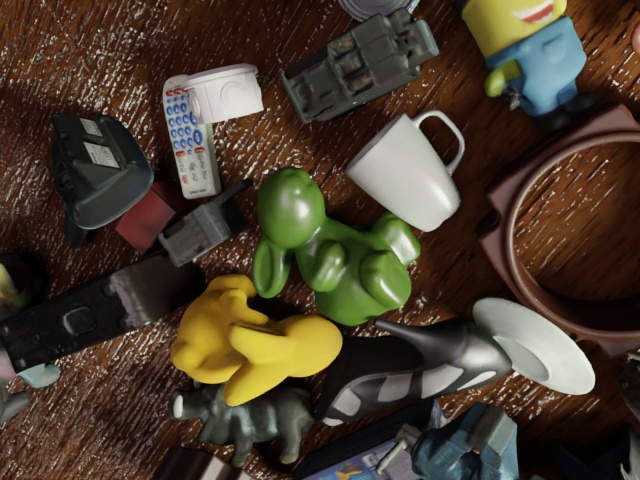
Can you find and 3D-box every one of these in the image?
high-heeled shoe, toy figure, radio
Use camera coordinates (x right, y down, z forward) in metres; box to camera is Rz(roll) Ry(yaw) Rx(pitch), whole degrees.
[{"bbox_3d":[0.090,0.159,0.592,0.145,0.086,0.248,20,137,-6],"label":"high-heeled shoe"},{"bbox_3d":[0.175,-0.185,0.478,0.089,0.082,0.180,-11,112,55],"label":"toy figure"},{"bbox_3d":[-0.270,0.084,0.658,0.230,0.131,0.073,-23,94,21],"label":"radio"}]

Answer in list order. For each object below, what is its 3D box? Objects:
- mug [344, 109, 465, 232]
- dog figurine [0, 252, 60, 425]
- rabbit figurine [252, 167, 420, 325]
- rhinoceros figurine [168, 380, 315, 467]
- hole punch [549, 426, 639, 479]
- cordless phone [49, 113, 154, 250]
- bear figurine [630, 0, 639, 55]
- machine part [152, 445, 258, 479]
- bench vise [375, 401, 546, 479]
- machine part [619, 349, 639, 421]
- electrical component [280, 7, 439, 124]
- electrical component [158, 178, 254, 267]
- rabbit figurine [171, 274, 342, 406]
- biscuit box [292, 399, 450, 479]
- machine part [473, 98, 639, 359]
[{"bbox_3d":[0.098,-0.070,0.538,0.109,0.081,0.107,-41,100,16],"label":"mug"},{"bbox_3d":[-0.439,0.120,0.703,0.109,0.191,0.219,16,124,19],"label":"dog figurine"},{"bbox_3d":[-0.001,-0.002,0.563,0.170,0.121,0.159,46,134,-15],"label":"rabbit figurine"},{"bbox_3d":[-0.100,0.217,0.671,0.190,0.073,0.112,-5,104,18],"label":"rhinoceros figurine"},{"bbox_3d":[0.293,0.267,0.543,0.092,0.116,0.142,-20,97,29],"label":"hole punch"},{"bbox_3d":[-0.275,-0.043,0.638,0.147,0.088,0.184,51,127,36],"label":"cordless phone"},{"bbox_3d":[0.259,-0.253,0.412,0.120,0.132,0.195,-25,89,27],"label":"bear figurine"},{"bbox_3d":[-0.124,0.324,0.671,0.180,0.056,0.179,20,143,16],"label":"machine part"},{"bbox_3d":[0.153,0.291,0.523,0.224,0.129,0.240,21,111,16],"label":"bench vise"},{"bbox_3d":[0.345,0.173,0.486,0.079,0.079,0.243,-32,117,22],"label":"machine part"},{"bbox_3d":[0.043,-0.162,0.507,0.134,0.115,0.058,-22,99,23],"label":"electrical component"},{"bbox_3d":[-0.118,-0.022,0.617,0.119,0.075,0.047,-29,94,18],"label":"electrical component"},{"bbox_3d":[-0.064,0.107,0.593,0.173,0.162,0.121,4,94,11],"label":"rabbit figurine"},{"bbox_3d":[0.063,0.260,0.637,0.203,0.063,0.059,-33,93,22],"label":"biscuit box"},{"bbox_3d":[0.264,-0.009,0.493,0.201,0.087,0.201,-36,93,22],"label":"machine part"}]
